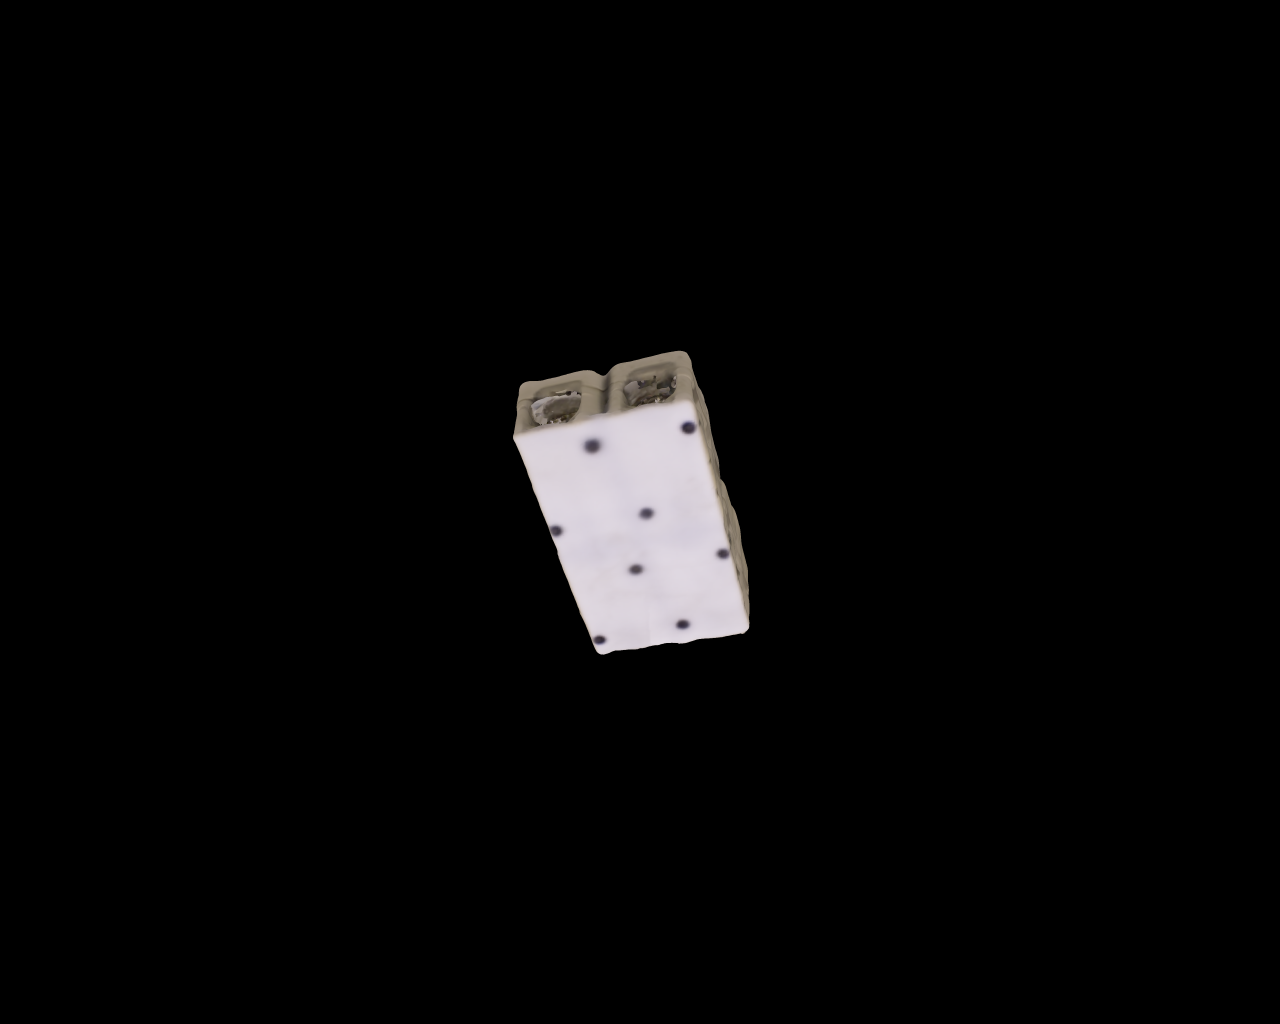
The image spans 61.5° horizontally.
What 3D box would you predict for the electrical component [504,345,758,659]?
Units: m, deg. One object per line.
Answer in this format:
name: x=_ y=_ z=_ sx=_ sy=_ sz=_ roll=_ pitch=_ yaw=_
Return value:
electrical component: x=0.001 y=-0.003 z=0.650 sx=0.105 sy=0.186 sz=0.060 roll=-11 pitch=39 yaw=9
